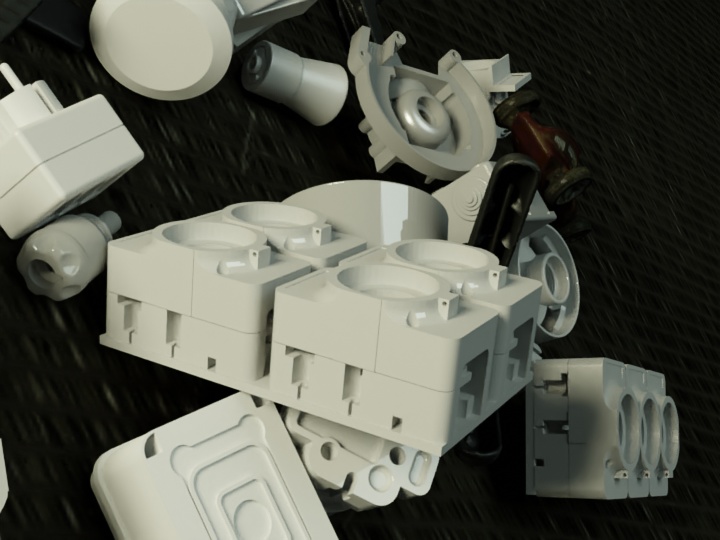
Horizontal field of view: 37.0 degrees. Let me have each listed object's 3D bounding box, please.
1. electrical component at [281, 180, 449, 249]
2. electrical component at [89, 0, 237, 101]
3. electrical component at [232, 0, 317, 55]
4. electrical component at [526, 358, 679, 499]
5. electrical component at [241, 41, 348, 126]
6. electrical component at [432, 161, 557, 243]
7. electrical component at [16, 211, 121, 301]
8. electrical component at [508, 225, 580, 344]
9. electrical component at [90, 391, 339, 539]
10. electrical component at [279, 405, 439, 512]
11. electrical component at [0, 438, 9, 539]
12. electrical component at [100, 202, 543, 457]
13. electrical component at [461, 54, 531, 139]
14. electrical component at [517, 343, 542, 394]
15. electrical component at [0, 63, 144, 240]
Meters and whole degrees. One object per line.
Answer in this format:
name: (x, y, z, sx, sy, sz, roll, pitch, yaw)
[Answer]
electrical component: (0.000, 0.000, 0.630, 0.108, 0.108, 0.060, 22, 56, -41)
electrical component: (-0.110, -0.142, 0.617, 0.080, 0.080, 0.051, 39, 34, -27)
electrical component: (-0.069, -0.182, 0.691, 0.096, 0.062, 0.061, -36, 95, -36)
electrical component: (0.173, 0.113, 0.754, 0.150, 0.062, 0.089, 17, 71, -58)
electrical component: (-0.046, -0.127, 0.720, 0.065, 0.044, 0.044, 17, 53, -39)
electrical component: (0.079, -0.035, 0.757, 0.048, 0.100, 0.100, 63, 24, 9)
electrical component: (-0.138, -0.012, 0.526, 0.035, 0.035, 0.061, 53, 33, -10)
electrical component: (0.125, 0.011, 0.834, 0.099, 0.064, 0.099, 18, 65, -47)
electrical component: (-0.063, 0.121, 0.492, 0.078, 0.057, 0.113, -20, 82, -44)
electrical component: (-0.009, 0.090, 0.538, 0.078, 0.057, 0.058, 29, 62, -13)
electrical component: (-0.199, 0.036, 0.391, 0.105, 0.060, 0.186, 8, 59, -49)
electrical component: (-0.019, 0.017, 0.520, 0.105, 0.186, 0.060, -24, 123, -57)
electrical component: (0.096, -0.140, 0.879, 0.042, 0.081, 0.063, -42, 129, -54)
electrical component: (0.103, 0.059, 0.764, 0.076, 0.047, 0.083, 37, 41, -30)
electrical component: (-0.159, -0.067, 0.527, 0.076, 0.047, 0.066, 55, 35, -6)
